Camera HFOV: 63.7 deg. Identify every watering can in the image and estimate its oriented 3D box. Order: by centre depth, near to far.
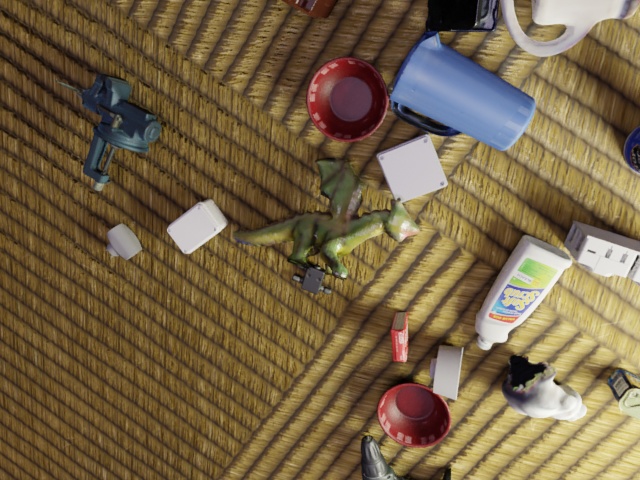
[{"bbox_3d":[0.417,-0.485,0.849,0.224,0.105,0.343,1,105,12],"label":"watering can"}]

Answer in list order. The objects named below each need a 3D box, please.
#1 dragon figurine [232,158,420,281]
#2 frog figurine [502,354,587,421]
[{"bbox_3d":[0.003,-0.054,1.071,0.412,0.121,0.243,19,87,26],"label":"dragon figurine"},{"bbox_3d":[0.456,0.326,1.051,0.158,0.125,0.136,51,143,-13],"label":"frog figurine"}]
